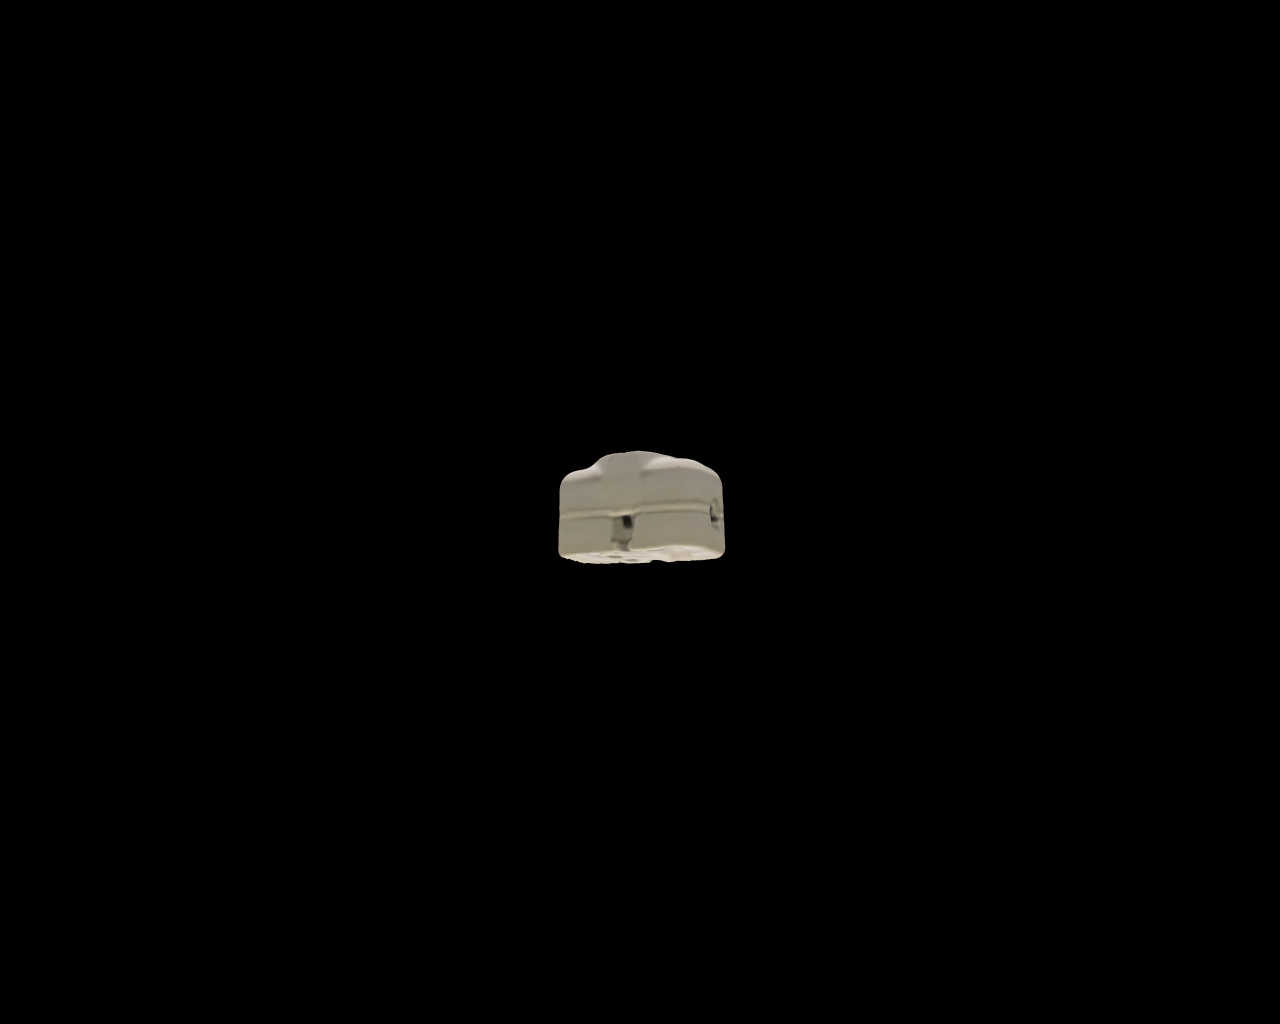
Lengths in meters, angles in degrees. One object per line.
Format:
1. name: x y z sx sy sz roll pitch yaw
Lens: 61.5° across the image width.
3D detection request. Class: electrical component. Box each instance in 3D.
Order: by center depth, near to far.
1. electrical component: 0.001 -0.003 0.650 0.095 0.059 0.053 -5 -11 24
